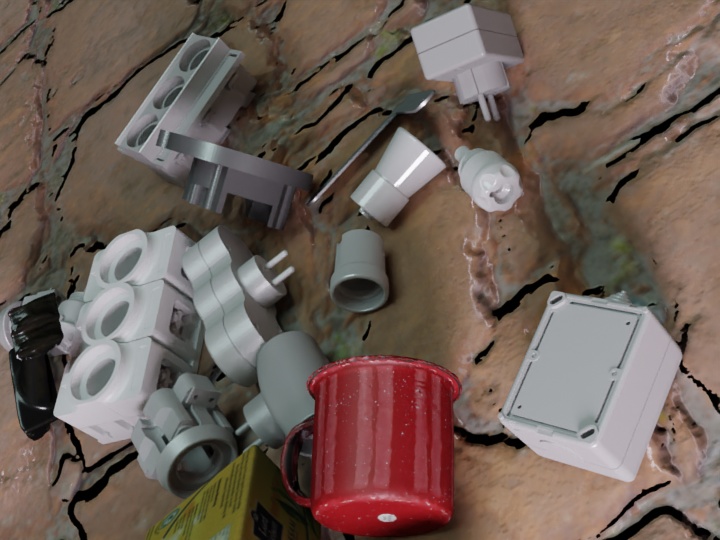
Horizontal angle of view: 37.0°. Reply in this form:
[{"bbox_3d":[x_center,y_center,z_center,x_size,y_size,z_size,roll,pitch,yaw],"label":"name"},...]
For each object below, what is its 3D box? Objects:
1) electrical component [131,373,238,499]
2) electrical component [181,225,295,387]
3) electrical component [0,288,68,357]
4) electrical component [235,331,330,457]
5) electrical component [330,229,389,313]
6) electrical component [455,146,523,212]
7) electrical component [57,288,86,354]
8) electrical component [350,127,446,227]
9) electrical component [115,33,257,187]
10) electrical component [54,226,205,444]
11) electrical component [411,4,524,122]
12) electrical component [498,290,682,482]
[{"bbox_3d":[-0.118,0.119,0.737,0.057,0.058,0.078,45,111,48],"label":"electrical component"},{"bbox_3d":[-0.079,0.014,0.788,0.074,0.052,0.138,-37,43,11],"label":"electrical component"},{"bbox_3d":[-0.280,0.048,0.933,0.055,0.048,0.066,-10,54,25],"label":"electrical component"},{"bbox_3d":[-0.050,0.092,0.715,0.079,0.043,0.077,-39,43,9],"label":"electrical component"},{"bbox_3d":[0.000,0.000,0.746,0.040,0.040,0.046,-23,43,25],"label":"electrical component"},{"bbox_3d":[0.083,-0.066,0.729,0.035,0.035,0.061,-43,40,6],"label":"electrical component"},{"bbox_3d":[-0.232,0.038,0.903,0.048,0.048,0.062,-10,47,34],"label":"electrical component"},{"bbox_3d":[0.025,-0.064,0.771,0.065,0.044,0.044,-50,42,4],"label":"electrical component"},{"bbox_3d":[-0.150,-0.139,0.950,0.079,0.063,0.121,22,76,46],"label":"electrical component"},{"bbox_3d":[-0.174,0.048,0.834,0.089,0.062,0.150,-16,51,30],"label":"electrical component"},{"bbox_3d":[0.083,-0.141,0.762,0.047,0.083,0.075,-18,88,28],"label":"electrical component"},{"bbox_3d":[0.129,0.058,0.581,0.062,0.061,0.096,10,67,43],"label":"electrical component"}]
